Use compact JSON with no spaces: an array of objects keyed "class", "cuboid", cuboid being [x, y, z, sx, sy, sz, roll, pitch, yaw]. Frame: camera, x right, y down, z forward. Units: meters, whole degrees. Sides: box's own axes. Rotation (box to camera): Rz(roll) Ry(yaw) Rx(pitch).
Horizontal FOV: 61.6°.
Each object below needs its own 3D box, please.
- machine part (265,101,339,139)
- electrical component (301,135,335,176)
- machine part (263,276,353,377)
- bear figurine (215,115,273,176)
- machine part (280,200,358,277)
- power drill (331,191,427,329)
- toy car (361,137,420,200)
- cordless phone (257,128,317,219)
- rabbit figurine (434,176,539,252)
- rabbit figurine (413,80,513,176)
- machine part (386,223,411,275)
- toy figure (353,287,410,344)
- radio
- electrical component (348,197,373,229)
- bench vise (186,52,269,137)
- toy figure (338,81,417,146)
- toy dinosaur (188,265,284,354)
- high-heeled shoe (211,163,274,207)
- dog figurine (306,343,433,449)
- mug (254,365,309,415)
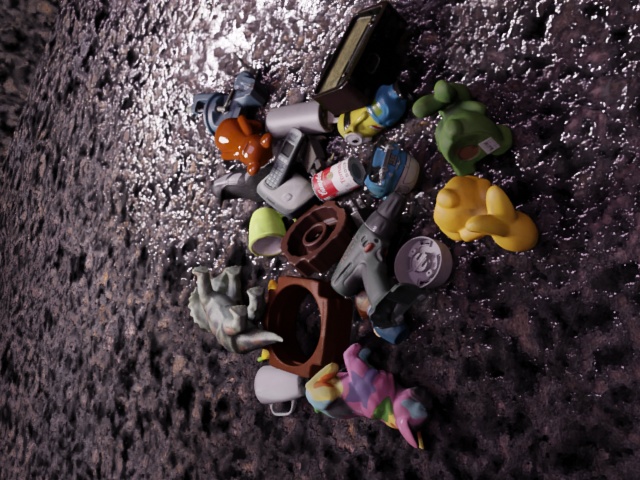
[{"class":"machine part","cuboid":[-0.044,-0.285,1.269,0.243,0.079,0.079,4,84,41]},{"class":"electrical component","cuboid":[-0.005,-0.194,1.243,0.102,0.045,0.078,66,150,31]},{"class":"machine part","cuboid":[-0.028,0.180,1.143,0.201,0.087,0.201,2,83,47]},{"class":"bear figurine","cuboid":[-0.165,-0.228,1.306,0.196,0.132,0.120,31,104,36]},{"class":"machine part","cuboid":[-0.002,-0.003,1.147,0.179,0.056,0.179,-28,35,22]},{"class":"power drill","cuboid":[0.115,0.044,0.996,0.232,0.086,0.207,-53,41,23]},{"class":"toy car","cuboid":[0.145,-0.138,1.060,0.103,0.161,0.109,16,82,-3]},{"class":"cordless phone","cuboid":[-0.055,-0.152,1.229,0.147,0.088,0.184,39,113,38]},{"class":"rabbit figurine","cuboid":[0.290,-0.043,0.913,0.173,0.162,0.122,33,91,21]},{"class":"rabbit figurine","cuboid":[0.245,-0.223,0.987,0.121,0.159,0.170,-41,42,38]},{"class":"machine part","cuboid":[0.131,0.025,1.087,0.084,0.039,0.138,48,113,41]},{"class":"toy figure","cuboid":[0.114,0.141,1.067,0.064,0.057,0.155,-35,50,-15]},{"class":"radio","cuboid":[0.085,-0.381,1.131,0.131,0.073,0.229,9,72,59]},{"class":"electrical component","cuboid":[0.094,-0.045,1.114,0.021,0.063,0.094,-35,80,33]},{"class":"bench vise","cuboid":[-0.263,-0.368,1.441,0.241,0.128,0.223,10,90,33]},{"class":"toy figure","cuboid":[0.116,-0.268,1.133,0.180,0.082,0.089,-36,41,38]},{"class":"toy dinosaur","cuboid":[-0.196,0.180,1.213,0.405,0.131,0.192,44,139,49]},{"class":"high-heeled shoe","cuboid":[-0.174,-0.160,1.379,0.249,0.086,0.145,-23,33,15]},{"class":"dog figurine","cuboid":[0.100,0.310,1.001,0.191,0.108,0.219,-40,60,-2]},{"class":"mug","cuboid":[-0.078,0.327,1.174,0.107,0.080,0.109,-13,76,30]}]
